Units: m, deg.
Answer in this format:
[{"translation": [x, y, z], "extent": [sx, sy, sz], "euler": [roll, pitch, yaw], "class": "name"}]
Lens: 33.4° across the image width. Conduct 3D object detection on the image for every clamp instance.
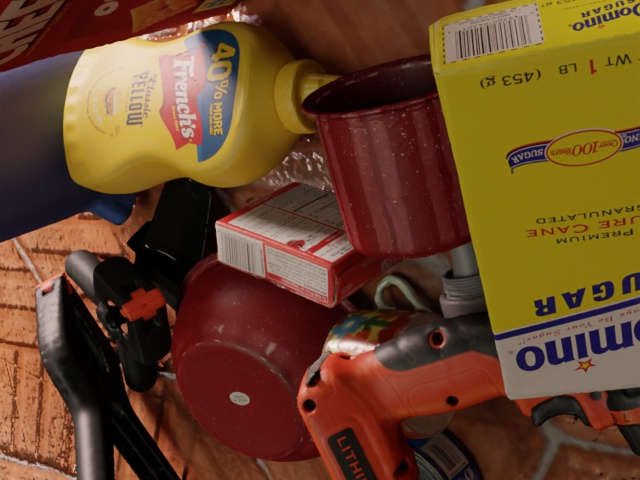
[{"translation": [-0.170, 0.123, 0.800], "extent": [0.036, 0.164, 0.210], "euler": [-27, 83, 7], "class": "clamp"}, {"translation": [-0.145, 0.045, 0.763], "extent": [0.120, 0.039, 0.172], "euler": [53, 156, 4], "class": "clamp"}]

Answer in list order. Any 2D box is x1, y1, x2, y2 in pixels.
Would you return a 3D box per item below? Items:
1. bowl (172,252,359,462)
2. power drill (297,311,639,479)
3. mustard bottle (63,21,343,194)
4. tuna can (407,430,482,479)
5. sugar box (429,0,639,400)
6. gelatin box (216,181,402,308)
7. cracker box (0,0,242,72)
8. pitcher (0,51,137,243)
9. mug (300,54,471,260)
[{"translation": [-0.038, 0.087, 0.680], "extent": [0.162, 0.055, 0.162], "euler": [16, 127, 22], "class": "bowl"}, {"translation": [0.098, 0.089, 0.529], "extent": [0.188, 0.057, 0.184], "euler": [-27, 91, 14], "class": "power drill"}, {"translation": [-0.066, -0.079, 0.630], "extent": [0.192, 0.058, 0.096], "euler": [0, 77, 34], "class": "mustard bottle"}, {"translation": [0.059, 0.155, 0.665], "extent": [0.086, 0.033, 0.086], "euler": [20, 123, 34], "class": "tuna can"}, {"translation": [0.104, -0.011, 0.415], "extent": [0.093, 0.048, 0.176], "euler": [-9, 128, 14], "class": "sugar box"}, {"translation": [-0.004, 0.001, 0.618], "extent": [0.089, 0.073, 0.030], "euler": [20, 124, 33], "class": "gelatin box"}, {"translation": [-0.091, -0.156, 0.517], "extent": [0.164, 0.213, 0.072], "euler": [-32, 87, 46], "class": "cracker box"}, {"translation": [-0.240, -0.059, 0.680], "extent": [0.149, 0.242, 0.145], "euler": [20, 120, 27], "class": "pitcher"}, {"translation": [0.056, -0.044, 0.540], "extent": [0.117, 0.093, 0.081], "euler": [-13, 111, 8], "class": "mug"}]
